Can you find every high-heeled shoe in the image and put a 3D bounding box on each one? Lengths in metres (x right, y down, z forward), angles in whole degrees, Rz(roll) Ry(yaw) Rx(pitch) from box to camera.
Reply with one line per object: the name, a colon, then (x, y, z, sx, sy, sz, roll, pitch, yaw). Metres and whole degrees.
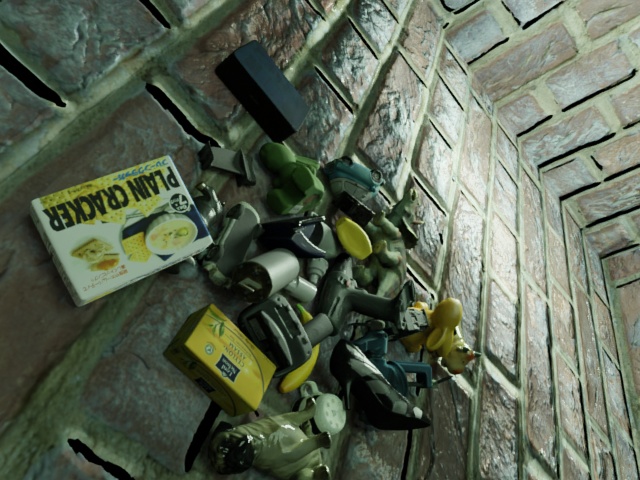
high-heeled shoe: (0.122, 0.294, 1.087, 0.248, 0.086, 0.145, 25, 45, -29)

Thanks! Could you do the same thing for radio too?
radio: (-0.130, -0.357, 1.290, 0.229, 0.073, 0.131, 50, 37, -20)

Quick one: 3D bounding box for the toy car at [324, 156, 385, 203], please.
toy car: (0.084, -0.143, 1.394, 0.161, 0.109, 0.103, 25, 67, -29)

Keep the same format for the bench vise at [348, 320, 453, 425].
bench vise: (0.161, 0.289, 1.181, 0.240, 0.129, 0.223, 10, 67, -27)

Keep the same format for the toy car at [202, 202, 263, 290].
toy car: (-0.167, 0.007, 1.030, 0.073, 0.056, 0.202, 48, 39, -29)

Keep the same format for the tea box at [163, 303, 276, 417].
tea box: (-0.164, 0.202, 0.899, 0.169, 0.068, 0.098, 49, 38, -20)

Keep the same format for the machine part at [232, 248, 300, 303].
machine part: (-0.098, 0.062, 1.000, 0.079, 0.079, 0.243, 63, 17, 0)

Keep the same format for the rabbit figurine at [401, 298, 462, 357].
rabbit figurine: (0.278, 0.207, 1.349, 0.121, 0.173, 0.162, 33, 41, -40)

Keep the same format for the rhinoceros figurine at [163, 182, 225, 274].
rhinoceros figurine: (-0.235, -0.020, 0.956, 0.112, 0.073, 0.190, 55, 34, -26)

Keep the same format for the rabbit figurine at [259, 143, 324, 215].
rabbit figurine: (-0.062, -0.154, 1.214, 0.159, 0.121, 0.170, -8, 60, -56)

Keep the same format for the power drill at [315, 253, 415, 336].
power drill: (0.099, 0.114, 1.172, 0.232, 0.208, 0.085, -61, 153, -43)

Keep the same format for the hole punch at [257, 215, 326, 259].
hole punch: (-0.058, -0.002, 1.113, 0.116, 0.142, 0.092, -7, 97, -44)

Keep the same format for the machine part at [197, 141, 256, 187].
machine part: (-0.189, -0.159, 1.122, 0.138, 0.039, 0.084, 15, 62, -47)

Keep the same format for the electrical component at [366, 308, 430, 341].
electrical component: (0.179, 0.203, 1.278, 0.134, 0.115, 0.058, 10, 58, -50)

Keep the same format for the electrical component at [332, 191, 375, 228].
electrical component: (0.076, -0.083, 1.336, 0.074, 0.047, 0.119, 34, 7, -30)

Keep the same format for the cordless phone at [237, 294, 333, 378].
cordless phone: (-0.052, 0.161, 1.025, 0.184, 0.089, 0.146, -28, 88, -47)

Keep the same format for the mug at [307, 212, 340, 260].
mug: (-0.003, -0.004, 1.225, 0.107, 0.081, 0.109, 36, 35, -52)

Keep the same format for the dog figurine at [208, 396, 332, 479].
dog figurine: (-0.090, 0.360, 0.894, 0.190, 0.121, 0.172, -8, 113, -18)

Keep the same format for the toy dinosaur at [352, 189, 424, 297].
toy dinosaur: (0.176, 0.045, 1.381, 0.192, 0.131, 0.405, 35, 50, -32)

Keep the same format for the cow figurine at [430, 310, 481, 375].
cow figurine: (0.354, 0.267, 1.440, 0.085, 0.127, 0.195, 30, 44, -32)
